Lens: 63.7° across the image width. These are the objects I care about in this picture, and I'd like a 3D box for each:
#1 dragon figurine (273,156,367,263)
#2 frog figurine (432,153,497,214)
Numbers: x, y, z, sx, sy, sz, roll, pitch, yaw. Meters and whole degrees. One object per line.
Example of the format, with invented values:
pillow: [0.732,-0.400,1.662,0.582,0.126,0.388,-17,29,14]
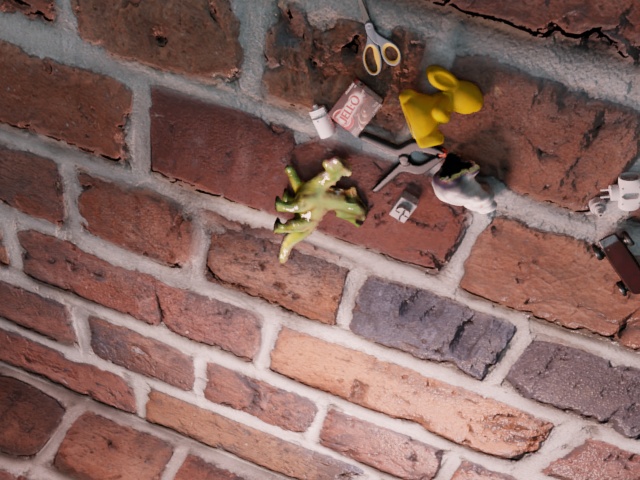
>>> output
dragon figurine: [0.004,-0.070,1.390,0.243,0.125,0.400,8,135,4]
frog figurine: [0.344,-0.112,1.228,0.138,0.124,0.156,15,146,51]
